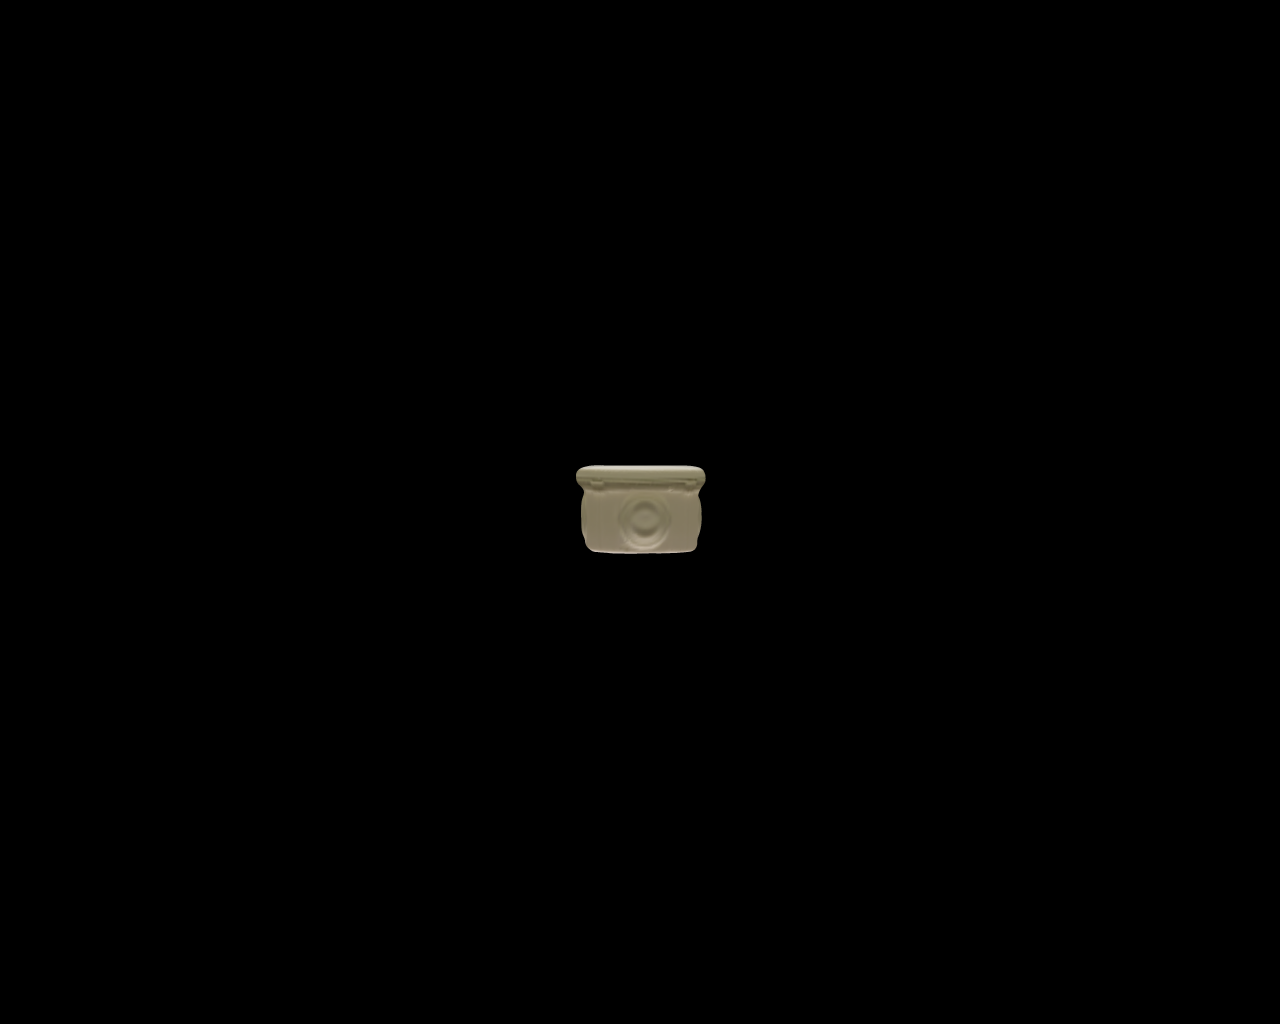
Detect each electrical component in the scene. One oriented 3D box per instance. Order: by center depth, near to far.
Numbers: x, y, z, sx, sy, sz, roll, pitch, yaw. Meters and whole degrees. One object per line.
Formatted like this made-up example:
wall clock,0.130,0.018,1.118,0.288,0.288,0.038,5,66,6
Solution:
electrical component,0.001,-0.003,0.650,0.080,0.051,0.080,0,2,0
